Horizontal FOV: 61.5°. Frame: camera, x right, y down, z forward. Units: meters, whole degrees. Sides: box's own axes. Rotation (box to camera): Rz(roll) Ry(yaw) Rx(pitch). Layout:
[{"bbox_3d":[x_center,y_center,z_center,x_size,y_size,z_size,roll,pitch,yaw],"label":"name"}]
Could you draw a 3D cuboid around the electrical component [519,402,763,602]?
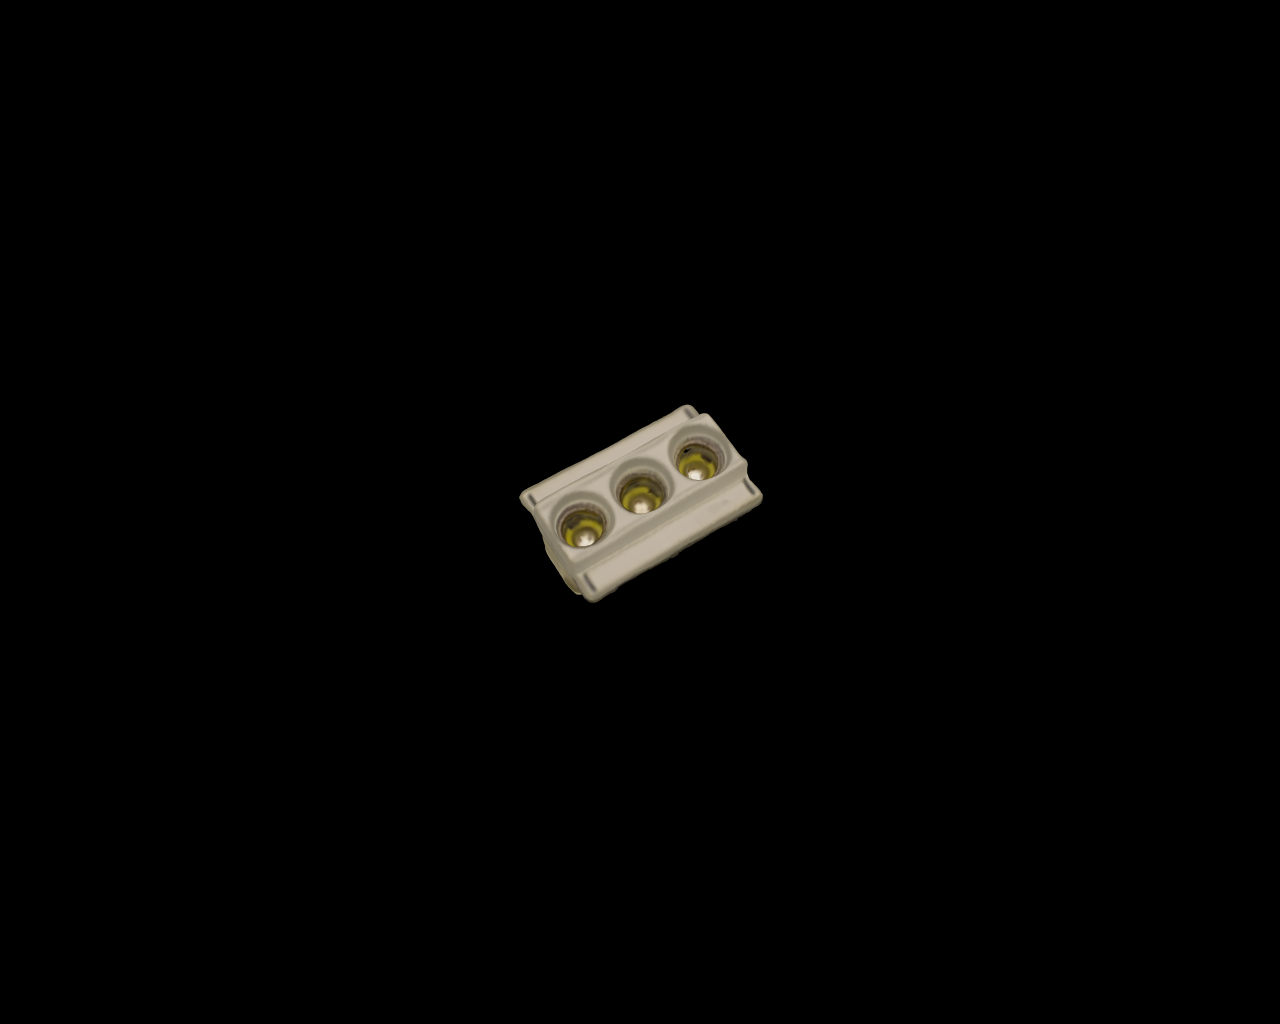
[{"bbox_3d":[0.001,-0.003,0.650,0.121,0.079,0.063,-30,-23,-14],"label":"electrical component"}]
